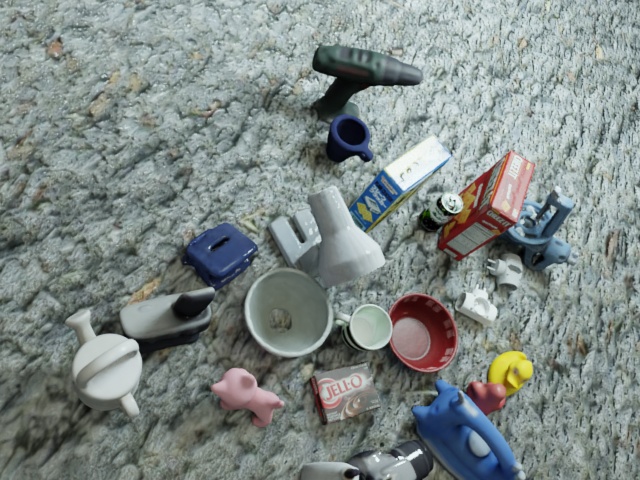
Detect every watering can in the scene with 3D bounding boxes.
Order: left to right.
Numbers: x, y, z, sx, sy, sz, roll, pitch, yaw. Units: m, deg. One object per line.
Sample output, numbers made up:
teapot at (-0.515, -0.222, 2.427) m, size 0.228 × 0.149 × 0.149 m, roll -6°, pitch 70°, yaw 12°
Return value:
watering can at (-0.327, 0.189, 0.865) m, size 0.173 × 0.193 × 0.101 m, roll 36°, pitch 60°, yaw -3°

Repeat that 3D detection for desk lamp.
desk lamp at (0.010, 0.004, 1.067) m, size 0.118 × 0.213 × 0.203 m, roll -25°, pitch 78°, yaw -28°

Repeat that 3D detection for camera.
camera at (0.142, 0.420, 0.997) m, size 0.137 × 0.100 × 0.143 m, roll -19°, pitch 75°, yaw -27°

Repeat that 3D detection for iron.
iron at (0.297, 0.378, 1.052) m, size 0.119 × 0.141 × 0.258 m, roll -39°, pitch 85°, yaw -30°

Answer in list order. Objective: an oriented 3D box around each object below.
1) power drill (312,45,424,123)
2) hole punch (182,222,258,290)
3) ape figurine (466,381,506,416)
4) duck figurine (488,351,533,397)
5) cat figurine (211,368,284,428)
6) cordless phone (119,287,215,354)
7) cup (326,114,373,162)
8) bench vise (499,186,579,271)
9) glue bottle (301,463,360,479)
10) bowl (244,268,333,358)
power drill at (0.081, -0.335, 1.249) m, size 0.230 × 0.208 × 0.075 m, roll 15°, pitch 63°, yaw -14°
hole punch at (-0.185, 0.023, 1.054) m, size 0.109 × 0.091 × 0.101 m, roll -39°, pitch 85°, yaw -30°
ape figurine at (0.333, 0.307, 1.126) m, size 0.078 × 0.092 × 0.076 m, roll 46°, pitch 60°, yaw 3°
duck figurine at (0.401, 0.269, 1.173) m, size 0.077 × 0.086 × 0.105 m, roll 43°, pitch 59°, yaw 2°
cat figurine at (-0.120, 0.257, 0.959) m, size 0.128 × 0.117 × 0.067 m, roll 26°, pitch 60°, yaw -8°
cordless phone at (-0.246, 0.114, 0.935) m, size 0.148 × 0.184 × 0.094 m, roll -15°, pitch 73°, yaw -26°
cup at (0.061, -0.202, 1.247) m, size 0.118 × 0.094 × 0.092 m, roll 48°, pitch 60°, yaw 4°
bench vise at (0.504, -0.034, 1.271) m, size 0.208 × 0.219 × 0.121 m, roll 22°, pitch 61°, yaw -11°
glue bottle at (0.028, 0.382, 0.928) m, size 0.078 × 0.173 × 0.037 m, roll 13°, pitch 63°, yaw -15°
bowl at (-0.065, 0.141, 1.057) m, size 0.168 × 0.074 × 0.167 m, roll 8°, pitch 65°, yaw -18°
